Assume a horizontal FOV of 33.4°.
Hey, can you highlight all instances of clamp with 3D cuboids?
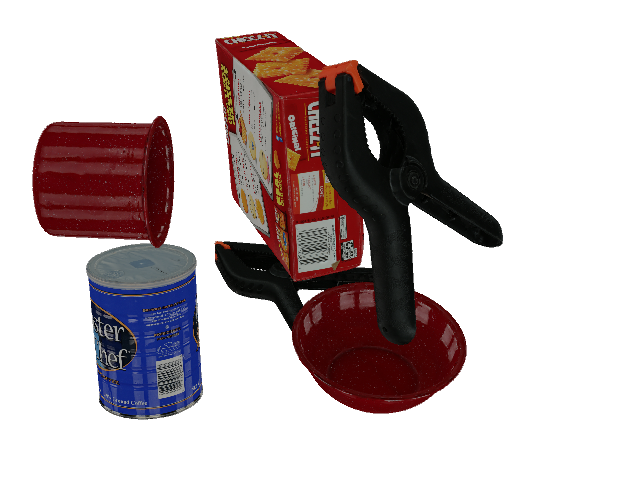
[{"bbox_3d":[-0.041,0.049,1.175,0.210,0.036,0.164,17,31,25],"label":"clamp"},{"bbox_3d":[0.042,-0.024,0.650,0.039,0.171,0.120,-13,33,46],"label":"clamp"}]

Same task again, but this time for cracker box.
[{"bbox_3d":[-0.030,-0.084,0.953,0.072,0.164,0.214,-11,25,-15],"label":"cracker box"}]

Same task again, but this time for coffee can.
[{"bbox_3d":[-0.167,0.085,1.026,0.103,0.140,0.103,-1,20,0],"label":"coffee can"}]

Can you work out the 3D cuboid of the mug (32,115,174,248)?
[{"bbox_3d":[-0.152,-0.044,0.767,0.081,0.093,0.117,2,7,4],"label":"mug"}]

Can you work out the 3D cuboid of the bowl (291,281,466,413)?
[{"bbox_3d":[0.052,0.109,0.996,0.162,0.055,0.162,3,37,-3],"label":"bowl"}]
